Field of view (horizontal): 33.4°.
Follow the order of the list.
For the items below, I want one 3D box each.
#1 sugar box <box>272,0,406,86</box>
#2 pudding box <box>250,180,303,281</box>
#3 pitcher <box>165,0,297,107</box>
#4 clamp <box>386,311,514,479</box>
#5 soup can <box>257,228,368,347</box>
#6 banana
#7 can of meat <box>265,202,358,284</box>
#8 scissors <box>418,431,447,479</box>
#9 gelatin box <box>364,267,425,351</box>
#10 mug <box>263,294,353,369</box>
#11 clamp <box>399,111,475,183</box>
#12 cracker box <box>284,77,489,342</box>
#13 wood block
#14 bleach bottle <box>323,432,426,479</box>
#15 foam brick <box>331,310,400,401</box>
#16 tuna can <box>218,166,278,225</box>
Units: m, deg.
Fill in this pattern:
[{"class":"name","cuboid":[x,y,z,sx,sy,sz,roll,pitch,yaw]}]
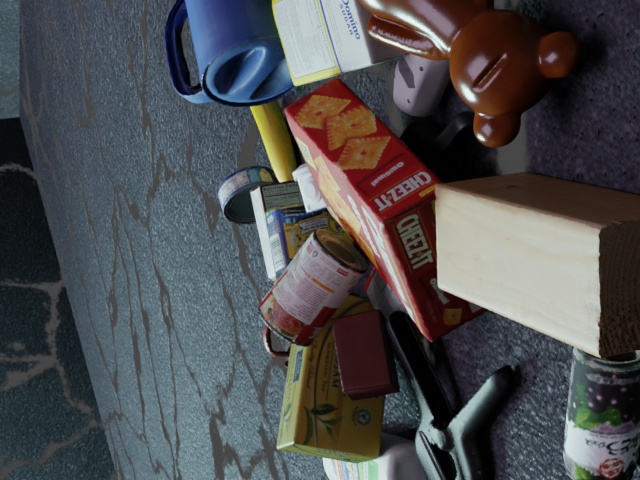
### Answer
[{"class":"sugar box","cuboid":[0.015,-0.203,1.008,0.176,0.048,0.093,3,111,63]},{"class":"pudding box","cuboid":[-0.026,-0.015,1.259,0.039,0.089,0.113,154,105,-67]},{"class":"pitcher","cuboid":[-0.112,-0.287,1.293,0.145,0.149,0.243,117,141,-56]},{"class":"clamp","cuboid":[0.120,0.176,1.036,0.165,0.036,0.210,34,134,47]},{"class":"soup can","cuboid":[-0.007,0.047,1.072,0.102,0.068,0.068,-53,41,17]},{"class":"banana","cuboid":[-0.065,-0.151,1.374,0.069,0.037,0.198,81,168,-56]},{"class":"can of meat","cuboid":[-0.008,0.002,1.208,0.058,0.102,0.084,147,114,-67]},{"class":"scissors","cuboid":[0.147,0.280,1.009,0.096,0.016,0.202,10,120,59]},{"class":"gelatin box","cuboid":[0.084,0.061,1.102,0.089,0.030,0.073,63,153,30]},{"class":"mug","cuboid":[-0.009,0.105,1.239,0.093,0.117,0.081,-157,64,-78]},{"class":"clamp","cuboid":[0.113,-0.057,0.970,0.172,0.039,0.120,-157,58,-73]},{"class":"cracker box","cuboid":[0.059,-0.031,0.991,0.214,0.072,0.164,54,173,48]},{"class":"wood block","cuboid":[0.175,0.010,0.779,0.206,0.090,0.090,-156,59,-64]},{"class":"bleach bottle","cuboid":[0.059,0.267,1.207,0.251,0.068,0.102,168,95,-70]},{"class":"foam brick","cuboid":[0.046,0.117,1.071,0.053,0.051,0.078,57,-158,-67]},{"class":"tuna can","cuboid":[-0.090,-0.059,1.403,0.086,0.086,0.034,110,146,-51]}]
